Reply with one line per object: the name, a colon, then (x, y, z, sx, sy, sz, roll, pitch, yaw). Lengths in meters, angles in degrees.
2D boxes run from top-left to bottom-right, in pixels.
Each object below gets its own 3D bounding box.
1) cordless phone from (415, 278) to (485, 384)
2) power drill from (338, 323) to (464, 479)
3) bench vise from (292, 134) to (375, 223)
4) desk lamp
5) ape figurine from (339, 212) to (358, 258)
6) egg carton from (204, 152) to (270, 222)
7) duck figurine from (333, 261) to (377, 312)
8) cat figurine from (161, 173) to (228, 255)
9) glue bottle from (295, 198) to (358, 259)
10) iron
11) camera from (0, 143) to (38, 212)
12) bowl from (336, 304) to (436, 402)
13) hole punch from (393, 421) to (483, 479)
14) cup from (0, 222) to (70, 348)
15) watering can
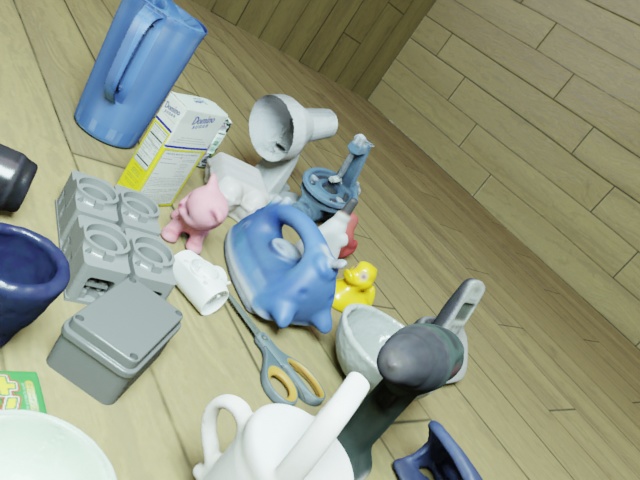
cordless phone: (0.222, 0.145, 0.929, 0.148, 0.185, 0.094, 12, 31, -49)
power drill: (0.068, 0.168, 0.597, 0.075, 0.208, 0.230, 44, 22, 21)
bench vise: (0.038, -0.128, 1.176, 0.121, 0.219, 0.207, 36, 20, 0)
desk lamp: (-0.065, -0.175, 1.123, 0.117, 0.213, 0.204, 45, 22, 23)
ape figurine: (0.044, -0.014, 1.124, 0.077, 0.092, 0.076, 42, 21, 14)
egg carton: (-0.149, -0.092, 1.012, 0.107, 0.069, 0.150, 23, 24, -32)
duck figurine: (0.065, 0.076, 0.969, 0.105, 0.086, 0.077, 14, 30, -47)
cat figurine: (-0.167, -0.046, 0.815, 0.067, 0.117, 0.127, 30, 21, -17)
glue bottle: (0.008, 0.003, 0.910, 0.078, 0.173, 0.037, 32, 21, -12)
iron: (-0.054, 0.012, 0.836, 0.119, 0.141, 0.257, 16, 28, -43)
camera: (-0.370, -0.081, 0.588, 0.137, 0.100, 0.143, 25, 23, -29)
bowl: (0.081, 0.171, 0.803, 0.168, 0.074, 0.167, 32, 21, -13)
hole punch: (0.158, 0.276, 0.675, 0.101, 0.091, 0.108, 19, 27, -39)
cup: (-0.275, 0.049, 0.467, 0.091, 0.095, 0.118, 38, 20, 5)
watering can: (-0.016, 0.183, 0.449, 0.173, 0.194, 0.101, 33, 20, -9)
